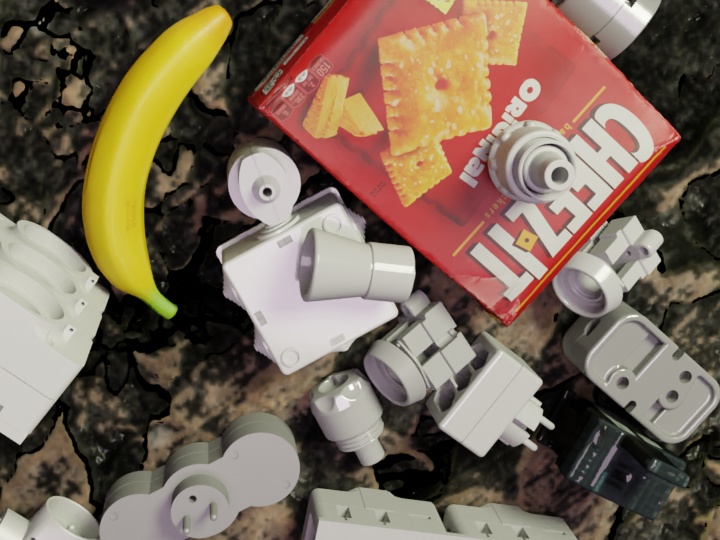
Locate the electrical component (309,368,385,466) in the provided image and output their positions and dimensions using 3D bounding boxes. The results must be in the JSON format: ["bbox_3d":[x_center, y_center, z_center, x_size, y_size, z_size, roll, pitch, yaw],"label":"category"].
[{"bbox_3d":[-0.004,0.100,0.715,0.043,0.043,0.062,-27,107,-1],"label":"electrical component"}]

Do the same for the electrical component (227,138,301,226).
[{"bbox_3d":[-0.058,-0.054,0.650,0.043,0.081,0.043,-2,104,-8],"label":"electrical component"}]

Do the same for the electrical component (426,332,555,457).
[{"bbox_3d":[0.097,0.093,0.726,0.077,0.047,0.065,36,96,-15],"label":"electrical component"}]

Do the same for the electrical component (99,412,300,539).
[{"bbox_3d":[-0.103,0.149,0.696,0.138,0.073,0.052,-27,106,-1],"label":"electrical component"}]

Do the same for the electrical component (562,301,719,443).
[{"bbox_3d":[0.187,0.065,0.725,0.095,0.059,0.053,40,95,-15],"label":"electrical component"}]

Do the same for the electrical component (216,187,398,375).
[{"bbox_3d":[-0.033,0.008,0.685,0.100,0.048,0.099,-28,106,-1],"label":"electrical component"}]

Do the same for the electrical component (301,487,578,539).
[{"bbox_3d":[0.050,0.217,0.742,0.186,0.060,0.105,9,102,-10],"label":"electrical component"}]

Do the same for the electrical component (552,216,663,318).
[{"bbox_3d":[0.157,-0.002,0.700,0.055,0.066,0.048,-43,108,-31],"label":"electrical component"}]

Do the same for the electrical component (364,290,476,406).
[{"bbox_3d":[0.036,0.056,0.700,0.055,0.048,0.066,-39,102,-25],"label":"electrical component"}]

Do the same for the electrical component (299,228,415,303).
[{"bbox_3d":[0.000,0.000,0.641,0.065,0.044,0.044,6,103,-14],"label":"electrical component"}]

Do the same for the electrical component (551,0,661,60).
[{"bbox_3d":[0.150,-0.165,0.667,0.047,0.055,0.055,37,96,-11],"label":"electrical component"}]

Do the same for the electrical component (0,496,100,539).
[{"bbox_3d":[-0.224,0.182,0.703,0.079,0.043,0.077,36,96,-15],"label":"electrical component"}]

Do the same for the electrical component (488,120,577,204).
[{"bbox_3d":[0.102,-0.058,0.608,0.048,0.062,0.048,-2,104,-9],"label":"electrical component"}]

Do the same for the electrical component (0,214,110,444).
[{"bbox_3d":[-0.199,0.023,0.612,0.089,0.150,0.061,38,97,-15],"label":"electrical component"}]
